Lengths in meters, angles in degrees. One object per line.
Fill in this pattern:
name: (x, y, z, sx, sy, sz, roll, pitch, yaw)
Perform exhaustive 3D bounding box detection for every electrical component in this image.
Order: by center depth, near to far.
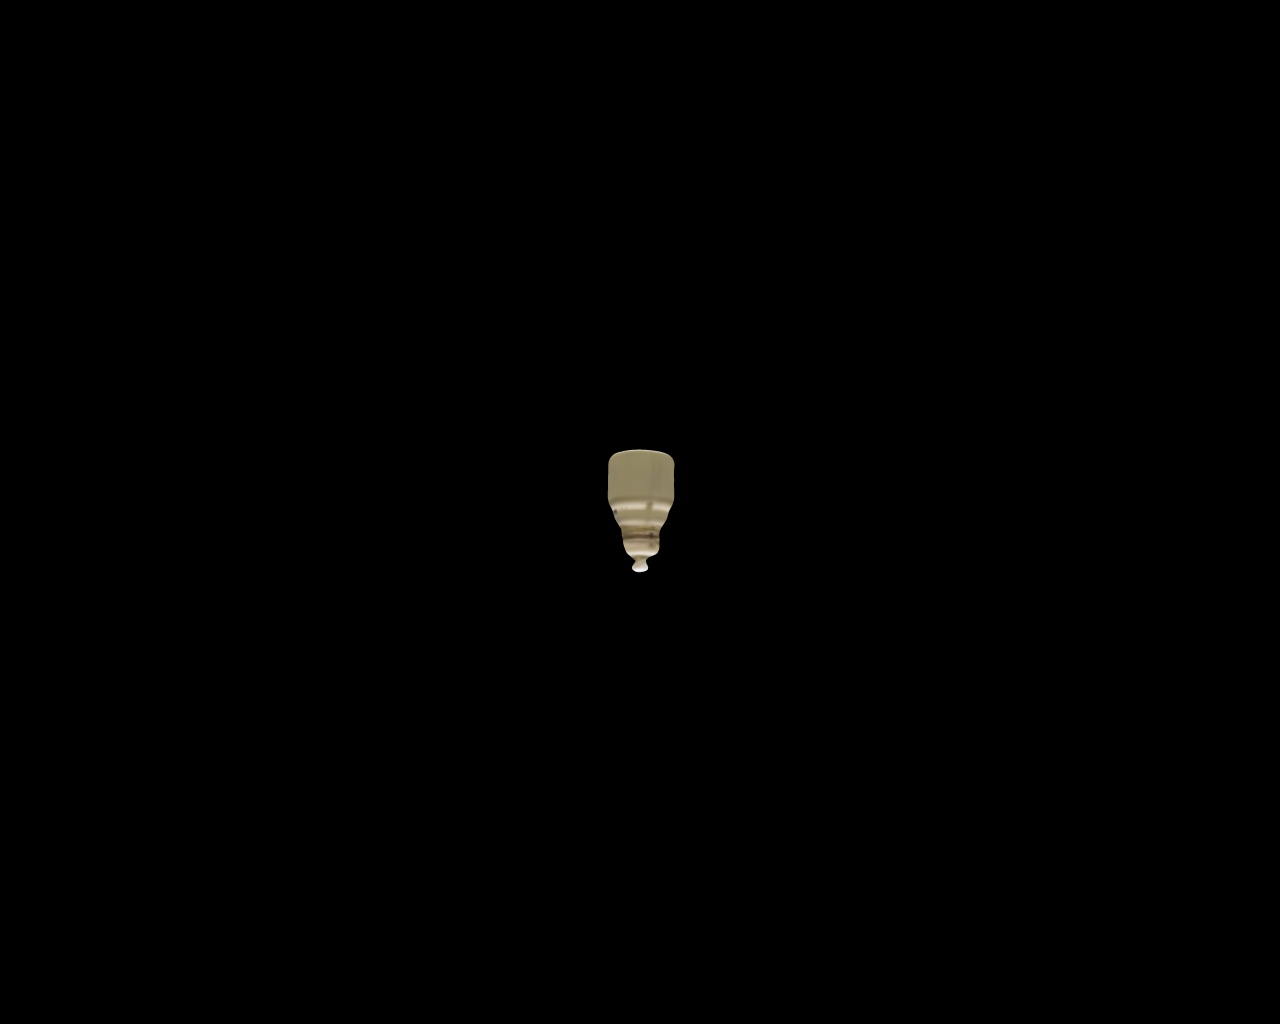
electrical component: (0.001, -0.003, 0.650, 0.040, 0.078, 0.040, 0, -8, 0)
